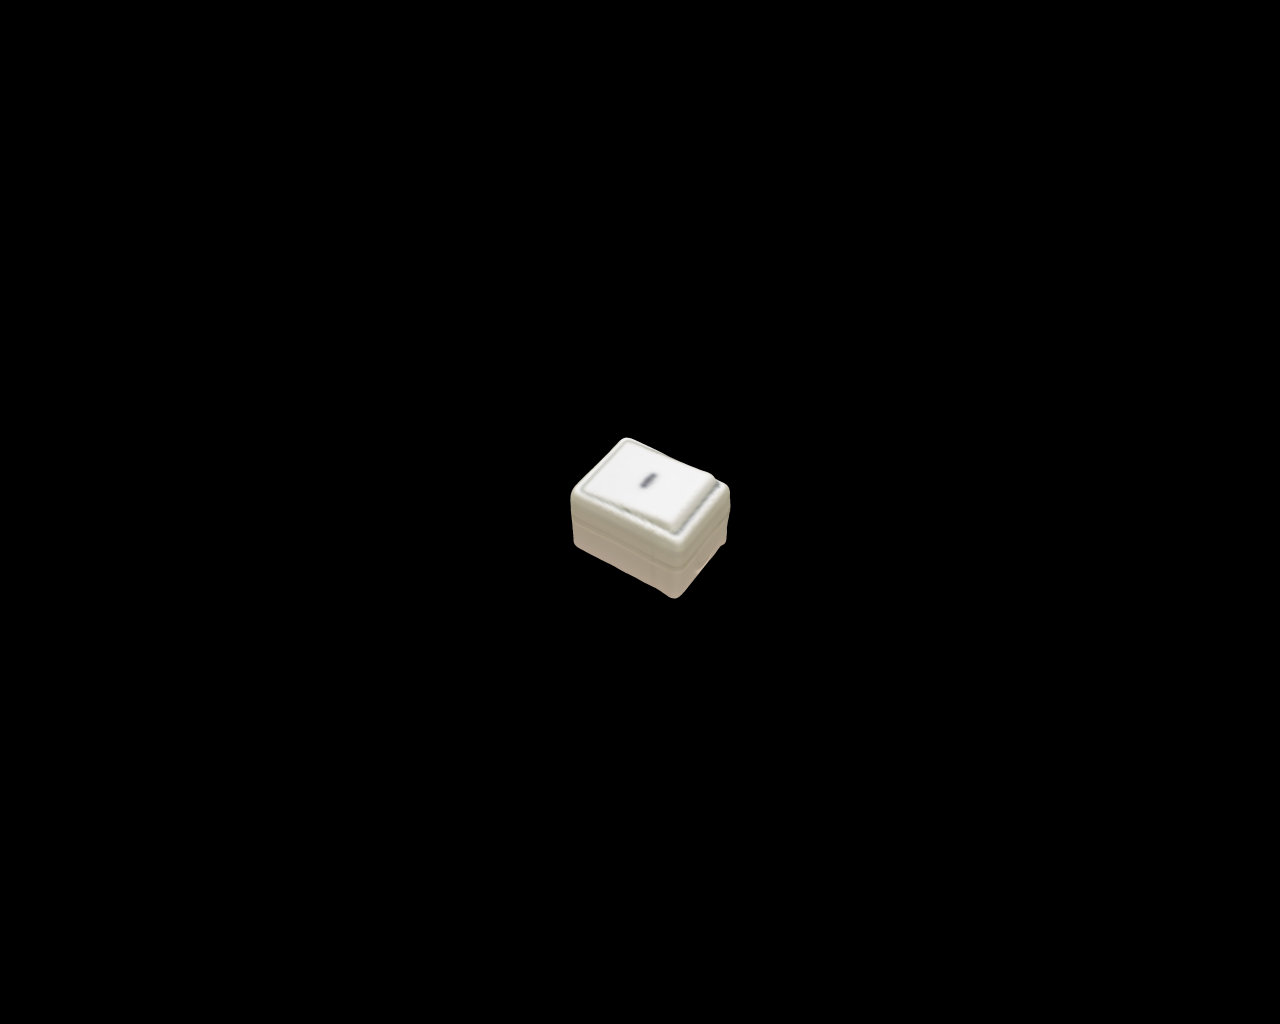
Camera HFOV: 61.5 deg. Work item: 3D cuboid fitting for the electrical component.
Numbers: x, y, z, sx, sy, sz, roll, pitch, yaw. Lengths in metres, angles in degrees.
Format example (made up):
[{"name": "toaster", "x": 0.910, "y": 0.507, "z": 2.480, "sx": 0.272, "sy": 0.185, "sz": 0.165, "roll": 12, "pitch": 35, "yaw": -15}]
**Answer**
[{"name": "electrical component", "x": 0.001, "y": -0.003, "z": 0.650, "sx": 0.096, "sy": 0.061, "sz": 0.062, "roll": 27, "pitch": 53, "yaw": 22}]
